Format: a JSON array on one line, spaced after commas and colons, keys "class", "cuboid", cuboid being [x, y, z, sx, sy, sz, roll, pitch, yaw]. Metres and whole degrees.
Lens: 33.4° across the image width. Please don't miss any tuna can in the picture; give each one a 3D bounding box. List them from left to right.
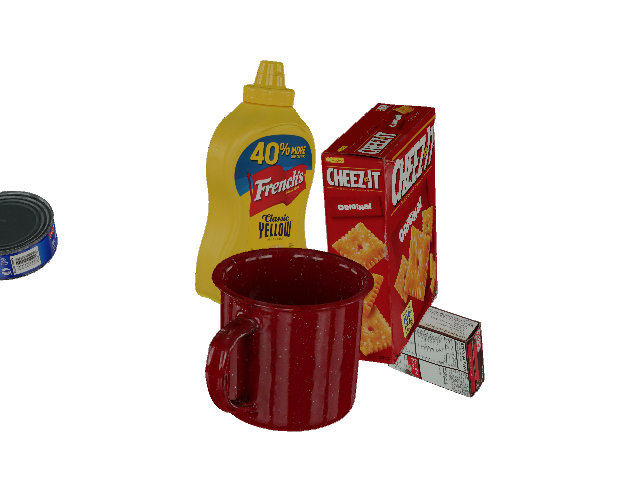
[{"class": "tuna can", "cuboid": [-0.275, -0.004, 0.935, 0.086, 0.034, 0.086, 0, 41, 0]}]

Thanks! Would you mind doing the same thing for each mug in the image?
[{"class": "mug", "cuboid": [-0.024, 0.061, 0.613, 0.093, 0.081, 0.117, 15, 23, 29]}]

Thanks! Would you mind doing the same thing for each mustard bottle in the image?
[{"class": "mustard bottle", "cuboid": [-0.048, -0.047, 0.856, 0.096, 0.192, 0.058, -3, 14, -40]}]

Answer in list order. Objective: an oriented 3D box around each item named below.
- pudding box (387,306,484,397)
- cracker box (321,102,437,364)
[{"class": "pudding box", "cuboid": [0.125, 0.117, 1.190, 0.114, 0.090, 0.039, 16, 45, 30]}, {"class": "cracker box", "cuboid": [0.066, -0.010, 1.059, 0.072, 0.214, 0.164, 6, 26, 21]}]
